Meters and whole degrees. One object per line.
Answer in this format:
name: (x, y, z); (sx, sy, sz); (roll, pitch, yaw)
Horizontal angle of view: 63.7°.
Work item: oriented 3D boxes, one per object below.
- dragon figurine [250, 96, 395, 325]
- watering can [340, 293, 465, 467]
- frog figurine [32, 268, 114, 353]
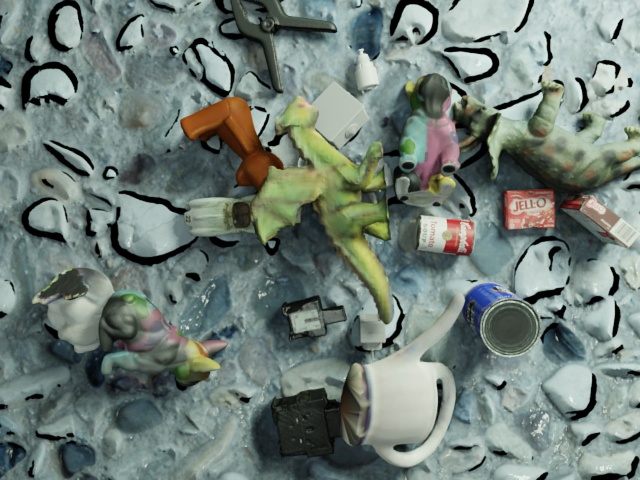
dragon figurine: (0.003, -0.045, 0.887); (0.243, 0.123, 0.409); (-4, 95, 3)
watering can: (0.151, 0.260, 0.946); (0.224, 0.105, 0.345); (4, 100, -17)
frog figurine: (-0.454, 0.136, 0.998); (0.137, 0.125, 0.156); (-21, 130, -4)
